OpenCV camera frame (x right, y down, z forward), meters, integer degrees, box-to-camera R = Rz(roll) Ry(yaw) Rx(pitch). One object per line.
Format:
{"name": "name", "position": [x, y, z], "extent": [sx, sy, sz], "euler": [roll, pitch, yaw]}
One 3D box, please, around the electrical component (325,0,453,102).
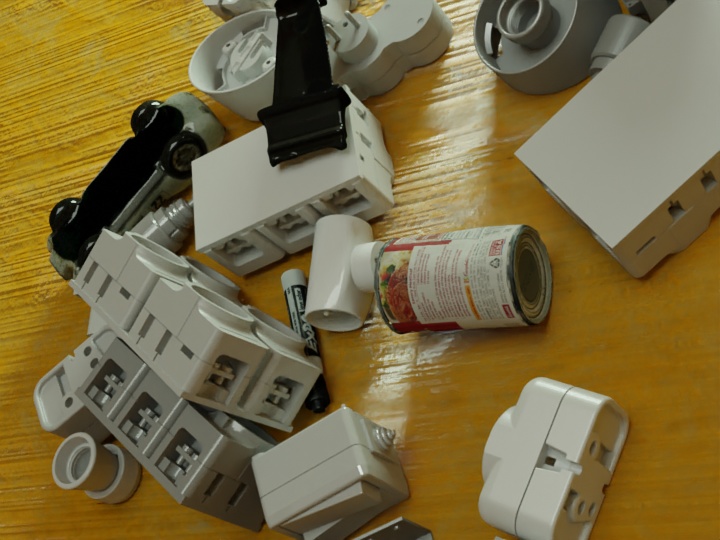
{"name": "electrical component", "position": [0.000, -0.181, 0.867], "extent": [0.138, 0.074, 0.052], "euler": [-31, 53, 17]}

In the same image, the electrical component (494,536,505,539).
{"name": "electrical component", "position": [0.114, 0.199, 0.600], "extent": [0.096, 0.062, 0.061], "euler": [16, 76, 38]}

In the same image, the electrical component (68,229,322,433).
{"name": "electrical component", "position": [-0.123, 0.038, 0.798], "extent": [0.186, 0.105, 0.060], "euler": [33, 95, 46]}

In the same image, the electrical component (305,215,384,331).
{"name": "electrical component", "position": [0.000, 0.000, 0.792], "extent": [0.079, 0.044, 0.077], "euler": [-9, 61, 30]}

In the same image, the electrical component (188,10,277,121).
{"name": "electrical component", "position": [-0.092, -0.180, 0.935], "extent": [0.099, 0.064, 0.099], "euler": [-15, 59, 27]}

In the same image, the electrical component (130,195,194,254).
{"name": "electrical component", "position": [-0.167, -0.035, 0.925], "extent": [0.078, 0.040, 0.040], "euler": [-42, 50, 8]}

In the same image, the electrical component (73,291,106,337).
{"name": "electrical component", "position": [-0.201, 0.031, 0.912], "extent": [0.081, 0.042, 0.063], "euler": [-11, 62, 30]}

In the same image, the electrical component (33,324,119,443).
{"name": "electrical component", "position": [-0.207, 0.096, 0.870], "extent": [0.095, 0.059, 0.053], "euler": [-39, 51, 11]}

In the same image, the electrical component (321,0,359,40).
{"name": "electrical component", "position": [-0.025, -0.232, 0.930], "extent": [0.045, 0.045, 0.055], "euler": [10, 72, 37]}

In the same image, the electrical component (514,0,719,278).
{"name": "electrical component", "position": [0.209, -0.096, 0.691], "extent": [0.186, 0.060, 0.105], "euler": [-43, 50, 7]}

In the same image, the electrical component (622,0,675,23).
{"name": "electrical component", "position": [0.180, -0.268, 0.771], "extent": [0.060, 0.105, 0.186], "euler": [-31, 53, 17]}

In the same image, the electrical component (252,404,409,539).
{"name": "electrical component", "position": [-0.014, 0.138, 0.717], "extent": [0.096, 0.062, 0.061], "euler": [-32, 52, 16]}

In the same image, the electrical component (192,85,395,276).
{"name": "electrical component", "position": [-0.053, -0.066, 0.851], "extent": [0.150, 0.062, 0.089], "euler": [-23, 55, 23]}

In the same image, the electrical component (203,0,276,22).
{"name": "electrical component", "position": [-0.102, -0.248, 0.981], "extent": [0.078, 0.057, 0.058], "euler": [8, 71, 36]}

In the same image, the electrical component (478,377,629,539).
{"name": "electrical component", "position": [0.114, 0.117, 0.648], "extent": [0.059, 0.054, 0.095], "euler": [15, 75, 38]}

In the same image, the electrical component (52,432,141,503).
{"name": "electrical component", "position": [-0.205, 0.156, 0.841], "extent": [0.045, 0.055, 0.045], "euler": [-15, 59, 27]}

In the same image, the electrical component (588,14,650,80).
{"name": "electrical component", "position": [0.179, -0.140, 0.748], "extent": [0.040, 0.040, 0.078], "euler": [21, 80, 39]}

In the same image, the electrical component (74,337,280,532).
{"name": "electrical component", "position": [-0.126, 0.115, 0.786], "extent": [0.150, 0.089, 0.061], "euler": [33, 87, 40]}

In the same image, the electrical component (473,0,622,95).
{"name": "electrical component", "position": [0.136, -0.180, 0.798], "extent": [0.099, 0.064, 0.099], "euler": [-14, 68, 39]}
